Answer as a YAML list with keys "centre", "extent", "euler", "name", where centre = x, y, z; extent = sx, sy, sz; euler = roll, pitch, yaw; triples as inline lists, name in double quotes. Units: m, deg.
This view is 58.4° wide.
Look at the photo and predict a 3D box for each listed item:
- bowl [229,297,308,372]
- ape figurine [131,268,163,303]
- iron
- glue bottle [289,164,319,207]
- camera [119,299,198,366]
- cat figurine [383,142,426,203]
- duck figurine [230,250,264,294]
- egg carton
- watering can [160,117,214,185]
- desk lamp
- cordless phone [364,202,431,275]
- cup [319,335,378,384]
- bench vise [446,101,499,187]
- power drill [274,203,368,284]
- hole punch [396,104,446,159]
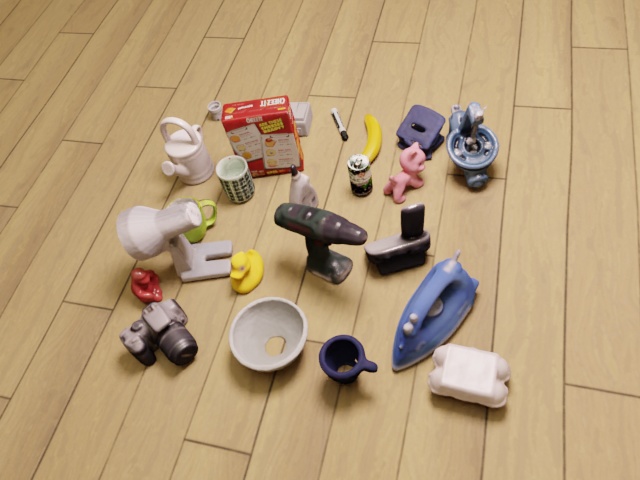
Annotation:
- centre: [-0.102, 0.208, 1.204]
  extent: [0.167, 0.075, 0.167]
  euler: [-5, 55, 7]
  name: "bowl"
- centre: [-0.407, 0.098, 1.325]
  extent: [0.076, 0.092, 0.078]
  euler: [11, 59, 17]
  name: "ape figurine"
- centre: [0.219, 0.138, 1.153]
  extent: [0.118, 0.142, 0.259]
  euler: [28, 65, 26]
  name: "iron"
- centre: [-0.047, -0.121, 1.359]
  extent: [0.037, 0.173, 0.078]
  euler: [28, 65, 26]
  name: "glue bottle"
- centre: [-0.338, 0.211, 1.230]
  extent: [0.143, 0.101, 0.136]
  euler: [-39, 58, -16]
  name: "camera"
- centre: [0.209, -0.171, 1.381]
  extent: [0.128, 0.118, 0.067]
  euler: [-42, 59, -18]
  name: "cat figurine"
- centre: [-0.174, 0.059, 1.312]
  extent: [0.077, 0.086, 0.104]
  euler: [12, 59, 18]
  name: "duck figurine"
- centre: [0.287, 0.261, 1.101]
  extent: [0.150, 0.069, 0.107]
  euler: [9, 58, 16]
  name: "egg carton"
- centre: [-0.349, -0.235, 1.479]
  extent: [0.101, 0.194, 0.172]
  euler: [-9, 55, 5]
  name: "watering can"
- centre: [-0.325, -0.002, 1.303]
  extent: [0.203, 0.214, 0.118]
  euler: [-8, 55, 5]
  name: "desk lamp"
- centre: [0.166, -0.016, 1.241]
  extent: [0.147, 0.185, 0.094]
  euler: [-19, 55, -3]
  name: "cordless phone"
- centre: [0.061, 0.250, 1.134]
  extent: [0.117, 0.095, 0.092]
  euler: [13, 59, 18]
  name: "cup"
- centre: [0.340, -0.257, 1.353]
  extent: [0.121, 0.220, 0.207]
  euler: [-27, 55, -8]
  name: "bench vise"
- centre: [0.011, 0.004, 1.241]
  extent: [0.229, 0.209, 0.076]
  euler: [23, 63, 24]
  name: "power drill"
- centre: [0.258, -0.276, 1.460]
  extent: [0.108, 0.091, 0.101]
  euler: [32, 67, 28]
  name: "hole punch"
